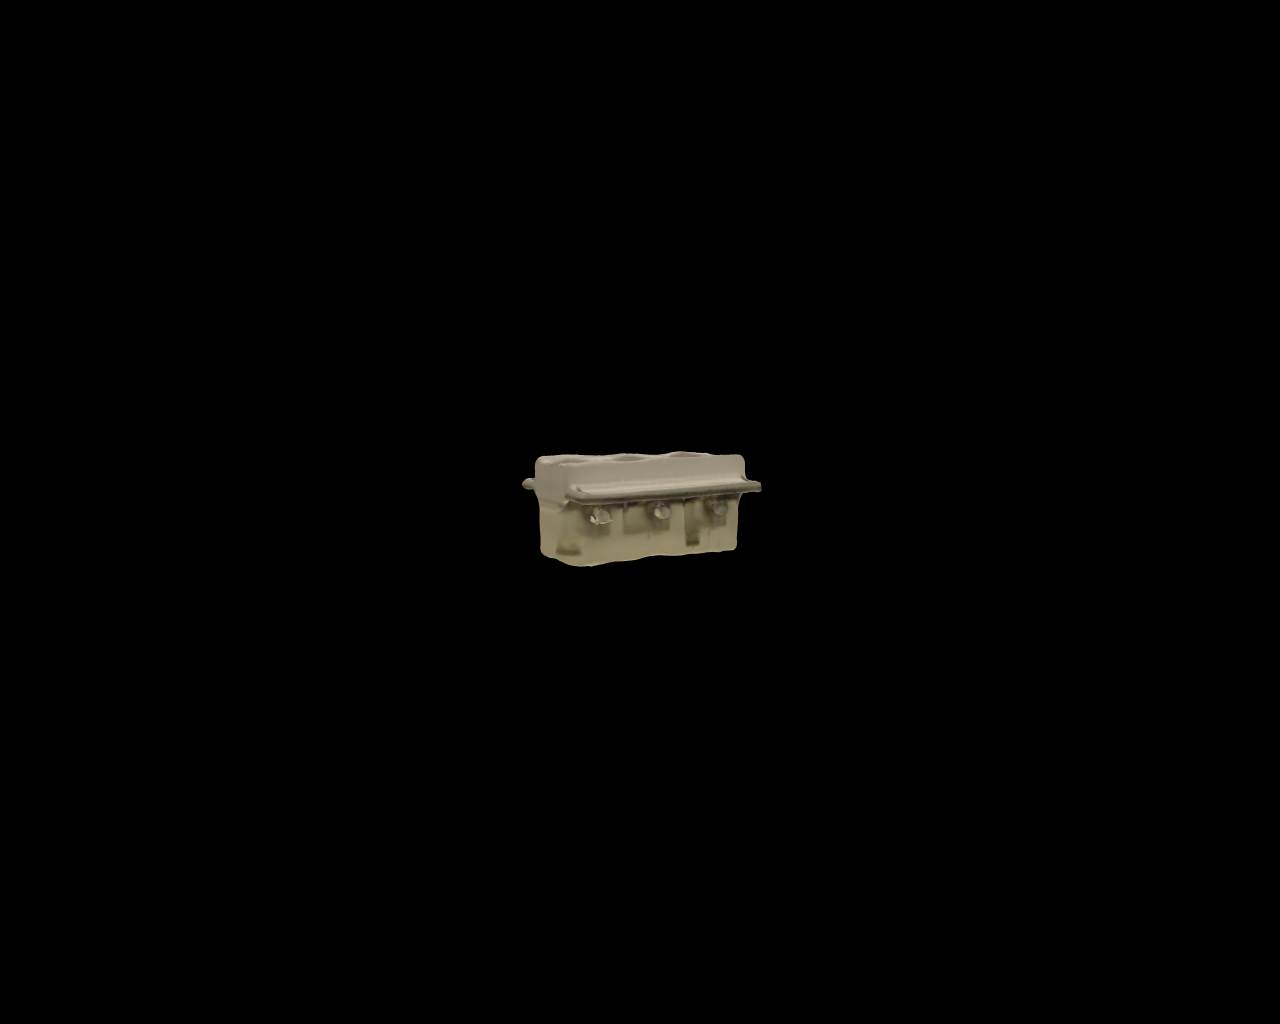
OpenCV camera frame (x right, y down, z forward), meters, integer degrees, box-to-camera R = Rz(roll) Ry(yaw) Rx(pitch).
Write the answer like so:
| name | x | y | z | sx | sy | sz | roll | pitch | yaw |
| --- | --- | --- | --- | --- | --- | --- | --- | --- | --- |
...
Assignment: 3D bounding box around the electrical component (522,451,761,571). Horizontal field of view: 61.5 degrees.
| name | x | y | z | sx | sy | sz | roll | pitch | yaw |
| --- | --- | --- | --- | --- | --- | --- | --- | --- | --- |
| electrical component | 0.001 | -0.003 | 0.650 | 0.121 | 0.063 | 0.079 | -4 | 8 | -29 |
